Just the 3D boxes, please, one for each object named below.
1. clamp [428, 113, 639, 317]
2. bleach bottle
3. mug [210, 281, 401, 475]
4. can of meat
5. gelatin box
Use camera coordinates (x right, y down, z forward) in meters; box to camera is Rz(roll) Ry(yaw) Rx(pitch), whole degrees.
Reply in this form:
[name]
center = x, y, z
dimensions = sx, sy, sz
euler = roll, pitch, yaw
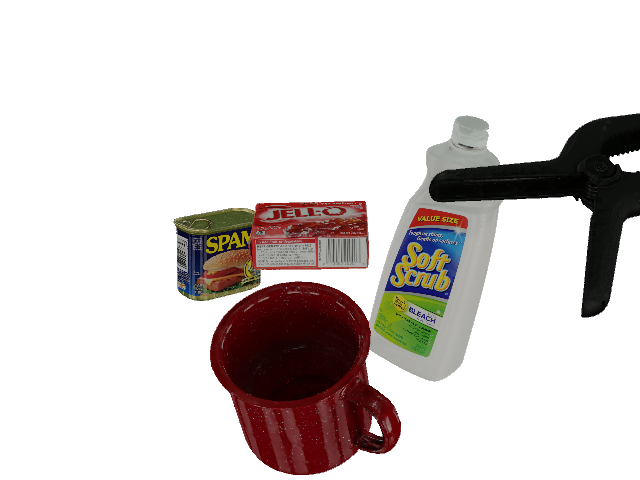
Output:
[clamp]
center = 0.210, -0.034, 0.796
dimensions = 0.209, 0.036, 0.165
euler = -26, 53, -19
[bleach bottle]
center = 0.106, 0.003, 0.974
dimensions = 0.103, 0.251, 0.067
euler = 28, 36, 29
[mug]
center = -0.003, 0.089, 0.631
dimensions = 0.117, 0.081, 0.093
euler = 22, 53, 28
[can of meat]
center = -0.114, 0.015, 1.203
dimensions = 0.101, 0.084, 0.058
euler = -12, 22, -38
[gelatin box]
center = -0.008, -0.005, 0.815
dimensions = 0.089, 0.030, 0.073
euler = -1, 22, 2
